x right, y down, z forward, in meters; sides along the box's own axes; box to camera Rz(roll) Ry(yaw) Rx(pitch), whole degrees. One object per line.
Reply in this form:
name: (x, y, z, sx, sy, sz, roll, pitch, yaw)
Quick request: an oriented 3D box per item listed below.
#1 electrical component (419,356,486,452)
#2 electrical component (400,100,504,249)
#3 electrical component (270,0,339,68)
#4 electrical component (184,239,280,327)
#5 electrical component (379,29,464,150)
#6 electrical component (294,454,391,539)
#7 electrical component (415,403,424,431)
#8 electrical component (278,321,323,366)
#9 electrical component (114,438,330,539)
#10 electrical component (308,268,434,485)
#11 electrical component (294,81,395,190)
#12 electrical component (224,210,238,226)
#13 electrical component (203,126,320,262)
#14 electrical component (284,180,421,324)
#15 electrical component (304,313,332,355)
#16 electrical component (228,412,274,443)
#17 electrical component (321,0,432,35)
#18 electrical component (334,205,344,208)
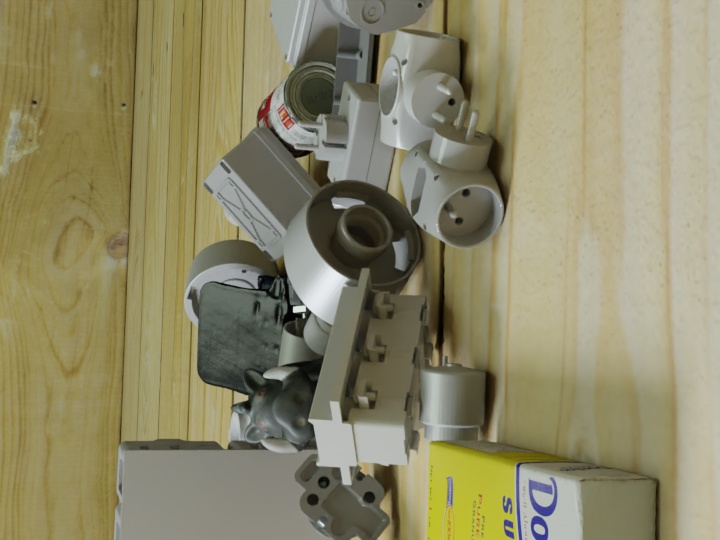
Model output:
electrical component: (0.056, 0.093, 0.662, 0.040, 0.040, 0.078, -179, 92, -72)
electrical component: (0.060, -0.065, 0.670, 0.077, 0.043, 0.079, -119, 37, -59)
electrical component: (-0.040, -0.255, 0.989, 0.108, 0.056, 0.108, -109, 28, -50)
electrical component: (-0.137, 0.016, 1.178, 0.060, 0.108, 0.108, -99, 21, -50)
electrical component: (0.045, -0.117, 0.722, 0.079, 0.044, 0.077, -129, 45, -65)
electrical component: (-0.014, 0.177, 0.827, 0.058, 0.078, 0.057, -49, -9, -14)
electrical component: (0.019, 0.103, 0.773, 0.062, 0.043, 0.043, -179, 91, -73)
electrical component: (-0.055, 0.093, 1.005, 0.043, 0.043, 0.081, -127, 43, -63)
electrical component: (-0.120, 0.207, 0.954, 0.060, 0.186, 0.105, -176, 89, -72)
electrical component: (0.011, 0.069, 0.706, 0.121, 0.063, 0.078, -76, -15, -48)
electrical component: (-0.014, -0.104, 0.855, 0.047, 0.076, 0.083, -120, 37, -59)
electrical component: (-0.135, -0.104, 1.283, 0.077, 0.043, 0.079, 126, 142, -60)
electrical component: (-0.088, -0.070, 1.022, 0.108, 0.056, 0.109, 49, 161, -6)
electrical component: (-0.006, -0.014, 0.786, 0.064, 0.099, 0.099, 128, 142, -51)
electrical component: (-0.021, 0.041, 0.911, 0.078, 0.040, 0.040, 118, 149, -53)
electrical component: (-0.099, 0.220, 1.090, 0.089, 0.062, 0.150, 169, 103, -72)
electrical component: (0.012, -0.213, 0.787, 0.051, 0.080, 0.080, -131, 46, -58)
electrical component: (-0.012, -0.045, 0.899, 0.040, 0.040, 0.046, -147, 56, -70)
